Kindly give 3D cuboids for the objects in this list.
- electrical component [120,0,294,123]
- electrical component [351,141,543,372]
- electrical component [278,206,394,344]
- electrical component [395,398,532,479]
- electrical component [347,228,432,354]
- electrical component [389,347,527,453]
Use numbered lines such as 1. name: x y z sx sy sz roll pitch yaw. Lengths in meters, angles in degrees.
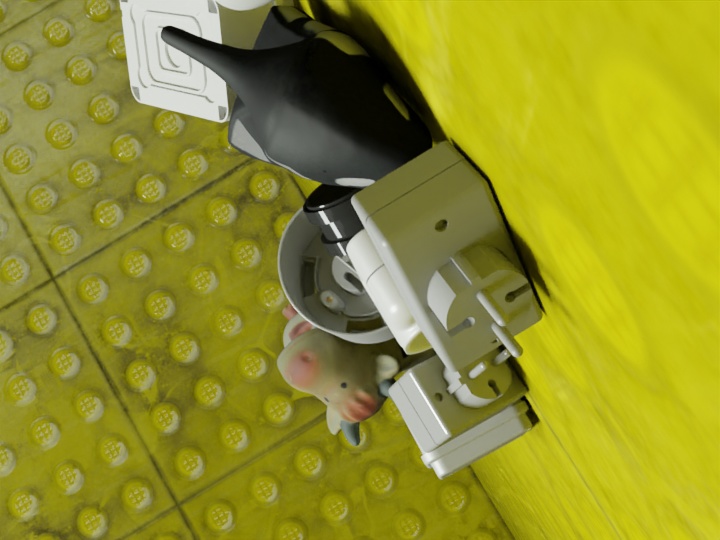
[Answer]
1. electrical component: -0.094 -0.141 0.673 0.113 0.057 0.078 20 121 45
2. electrical component: 0.044 0.006 0.432 0.083 0.047 0.075 60 177 -40
3. electrical component: 0.000 0.000 0.735 0.099 0.099 0.064 58 -176 24
4. electrical component: 0.073 0.104 0.753 0.057 0.078 0.113 61 179 13
5. electrical component: 0.034 0.008 0.614 0.059 0.054 0.095 58 178 19
6. electrical component: 0.067 0.067 0.652 0.047 0.066 0.076 59 149 13
